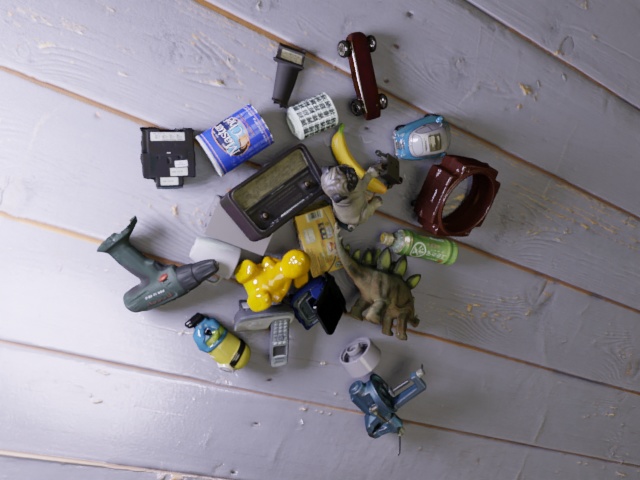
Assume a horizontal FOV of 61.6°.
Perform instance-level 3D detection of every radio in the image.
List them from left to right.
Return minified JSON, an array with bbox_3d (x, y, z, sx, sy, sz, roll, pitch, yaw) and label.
[{"bbox_3d":[-0.099,-0.105,1.219,0.229,0.073,0.131,-39,100,-24],"label":"radio"}]

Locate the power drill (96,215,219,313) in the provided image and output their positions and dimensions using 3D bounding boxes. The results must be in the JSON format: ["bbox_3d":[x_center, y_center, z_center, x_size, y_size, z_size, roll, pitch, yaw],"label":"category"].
[{"bbox_3d":[-0.369,0.047,1.190,0.232,0.086,0.207,-33,117,12],"label":"power drill"}]

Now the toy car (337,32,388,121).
[{"bbox_3d":[0.101,-0.385,1.269,0.089,0.053,0.202,-22,108,-24],"label":"toy car"}]

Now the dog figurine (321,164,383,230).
[{"bbox_3d":[0.055,-0.090,1.217,0.121,0.190,0.172,-3,103,25],"label":"dog figurine"}]

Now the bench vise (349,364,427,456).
[{"bbox_3d":[0.208,0.448,1.502,0.240,0.129,0.223,-39,96,14],"label":"bench vise"}]

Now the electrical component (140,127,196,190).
[{"bbox_3d":[-0.331,-0.177,1.168,0.115,0.058,0.134,-2,106,-18],"label":"electrical component"}]

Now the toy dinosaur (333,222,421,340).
[{"bbox_3d":[0.153,0.121,1.378,0.470,0.105,0.198,38,67,-44],"label":"toy dinosaur"}]

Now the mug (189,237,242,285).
[{"bbox_3d":[-0.252,0.044,1.256,0.107,0.081,0.109,27,107,-15],"label":"mug"}]

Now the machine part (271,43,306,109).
[{"bbox_3d":[-0.077,-0.369,1.218,0.084,0.039,0.138,6,101,-30],"label":"machine part"}]

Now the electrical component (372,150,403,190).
[{"bbox_3d":[0.166,-0.172,1.350,0.102,0.045,0.078,20,60,-45],"label":"electrical component"}]

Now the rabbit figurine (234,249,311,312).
[{"bbox_3d":[-0.087,0.084,1.273,0.173,0.122,0.162,-35,160,21],"label":"rabbit figurine"}]

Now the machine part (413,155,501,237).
[{"bbox_3d":[0.357,-0.110,1.390,0.201,0.087,0.200,2,118,-36],"label":"machine part"}]

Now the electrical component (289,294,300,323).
[{"bbox_3d":[-0.012,0.158,1.387,0.119,0.048,0.074,-22,112,-14],"label":"electrical component"}]

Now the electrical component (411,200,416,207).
[{"bbox_3d":[0.290,-0.098,1.439,0.094,0.021,0.063,-23,112,-13],"label":"electrical component"}]

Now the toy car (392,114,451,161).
[{"bbox_3d":[0.267,-0.252,1.343,0.162,0.103,0.109,-15,109,-18],"label":"toy car"}]

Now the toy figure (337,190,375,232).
[{"bbox_3d":[0.101,-0.093,1.352,0.064,0.058,0.154,31,92,-35],"label":"toy figure"}]

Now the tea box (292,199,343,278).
[{"bbox_3d":[-0.003,-0.004,1.330,0.098,0.068,0.169,-17,112,-8],"label":"tea box"}]

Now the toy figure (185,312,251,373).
[{"bbox_3d":[-0.245,0.248,1.307,0.089,0.082,0.180,-35,108,7],"label":"toy figure"}]

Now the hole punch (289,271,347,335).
[{"bbox_3d":[-0.003,0.157,1.321,0.116,0.092,0.142,-56,130,-37],"label":"hole punch"}]

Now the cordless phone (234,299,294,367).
[{"bbox_3d":[-0.142,0.240,1.347,0.147,0.089,0.184,-5,111,-19],"label":"cordless phone"}]
